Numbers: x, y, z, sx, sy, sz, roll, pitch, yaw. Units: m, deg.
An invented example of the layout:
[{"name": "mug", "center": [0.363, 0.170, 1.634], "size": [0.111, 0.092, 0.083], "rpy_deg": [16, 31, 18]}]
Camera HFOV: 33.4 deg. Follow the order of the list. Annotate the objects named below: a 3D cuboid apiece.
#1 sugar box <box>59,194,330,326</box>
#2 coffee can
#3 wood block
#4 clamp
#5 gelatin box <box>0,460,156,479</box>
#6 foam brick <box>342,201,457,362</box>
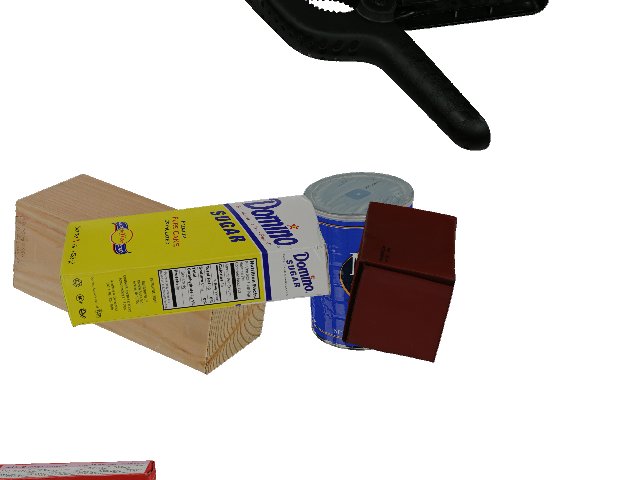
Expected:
[{"name": "sugar box", "center": [-0.087, 0.011, 0.740], "size": [0.176, 0.048, 0.093], "rpy_deg": [-10, 26, -5]}, {"name": "coffee can", "center": [0.038, 0.018, 1.015], "size": [0.103, 0.140, 0.103], "rpy_deg": [-3, 25, 1]}, {"name": "wood block", "center": [-0.154, 0.024, 0.917], "size": [0.206, 0.090, 0.090], "rpy_deg": [20, 27, 22]}, {"name": "clamp", "center": [0.041, -0.140, 0.715], "size": [0.210, 0.164, 0.036], "rpy_deg": [15, -39, 6]}, {"name": "gelatin box", "center": [-0.131, 0.156, 0.564], "size": [0.089, 0.073, 0.030], "rpy_deg": [-1, 4, -2]}, {"name": "foam brick", "center": [0.044, 0.020, 0.587], "size": [0.053, 0.051, 0.078], "rpy_deg": [12, 28, 3]}]
